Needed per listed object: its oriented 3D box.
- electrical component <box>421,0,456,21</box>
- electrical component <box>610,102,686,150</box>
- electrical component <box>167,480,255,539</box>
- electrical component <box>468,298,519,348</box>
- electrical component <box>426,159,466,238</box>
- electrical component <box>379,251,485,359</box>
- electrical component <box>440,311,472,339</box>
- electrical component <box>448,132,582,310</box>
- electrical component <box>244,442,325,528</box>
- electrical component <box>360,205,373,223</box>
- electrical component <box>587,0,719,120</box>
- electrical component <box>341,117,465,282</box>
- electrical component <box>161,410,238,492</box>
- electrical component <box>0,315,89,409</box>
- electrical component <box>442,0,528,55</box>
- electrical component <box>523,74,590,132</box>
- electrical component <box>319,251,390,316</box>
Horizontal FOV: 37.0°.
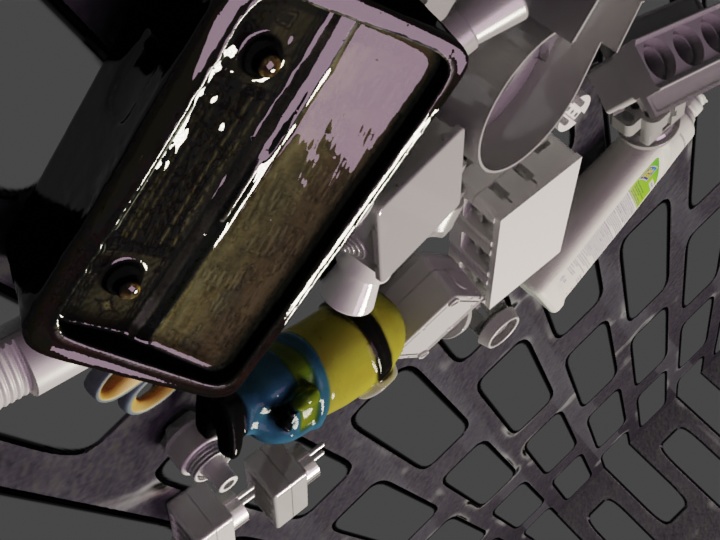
[{"bbox_3d":[0.023,-0.166,0.559,0.079,0.044,0.077,-29,152,-33],"label":"electrical component"},{"bbox_3d":[0.260,-0.144,0.969,0.078,0.058,0.057,-41,154,-8],"label":"electrical component"},{"bbox_3d":[-0.123,0.215,0.947,0.076,0.047,0.083,-34,154,-24],"label":"electrical component"},{"bbox_3d":[0.122,0.043,1.054,0.066,0.055,0.048,-44,157,-1],"label":"electrical component"},{"bbox_3d":[0.058,-0.057,0.798,0.043,0.043,0.062,-18,144,-46],"label":"electrical component"},{"bbox_3d":[0.044,0.032,0.910,0.096,0.061,0.062,-45,158,21],"label":"electrical component"},{"bbox_3d":[0.069,0.038,0.973,0.055,0.048,0.066,6,125,-52],"label":"electrical component"},{"bbox_3d":[0.123,-0.047,0.898,0.089,0.061,0.150,-38,156,-16],"label":"electrical component"},{"bbox_3d":[-0.063,0.186,0.999,0.076,0.047,0.083,-35,155,-22],"label":"electrical component"},{"bbox_3d":[-0.024,-0.052,0.657,0.045,0.055,0.045,-36,155,-20],"label":"electrical component"},{"bbox_3d":[0.249,-0.173,0.886,0.121,0.078,0.063,-27,180,-35],"label":"electrical component"},{"bbox_3d":[0.024,-0.054,0.725,0.099,0.048,0.099,-45,157,-22],"label":"electrical component"},{"bbox_3d":[-0.118,0.139,0.811,0.043,0.062,0.043,-36,155,-20],"label":"electrical component"},{"bbox_3d":[-0.177,0.045,0.582,0.081,0.043,0.043,-31,153,-29],"label":"electrical component"},{"bbox_3d":[0.064,-0.152,0.657,0.065,0.044,0.044,-39,157,-2],"label":"electrical component"},{"bbox_3d":[0.146,-0.132,0.814,0.040,0.046,0.040,-36,155,-20],"label":"electrical component"},{"bbox_3d":[0.000,0.000,0.796,0.045,0.045,0.055,-18,145,-46],"label":"electrical component"}]
